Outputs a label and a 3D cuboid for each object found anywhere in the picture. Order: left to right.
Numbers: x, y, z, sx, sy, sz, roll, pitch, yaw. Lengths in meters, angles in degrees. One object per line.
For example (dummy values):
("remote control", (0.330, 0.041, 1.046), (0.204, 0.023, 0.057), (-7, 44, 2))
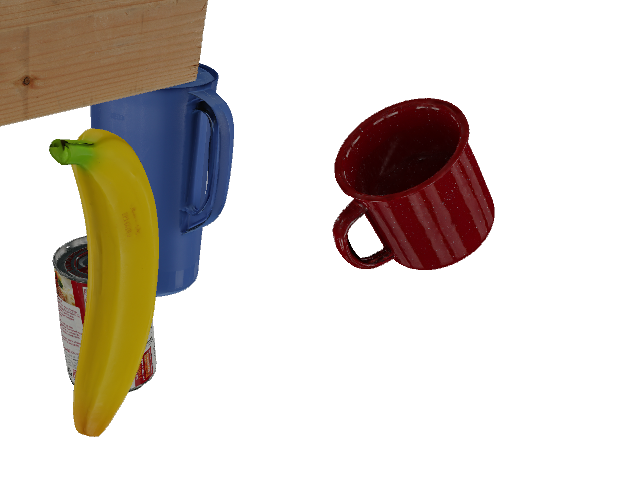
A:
("wood block", (-0.202, -0.163, 0.837), (0.205, 0.091, 0.090), (-20, 51, -34))
("banana", (-0.113, 0.015, 0.559), (0.037, 0.198, 0.069), (25, 42, 26))
("soup can", (-0.157, 0.055, 0.787), (0.068, 0.102, 0.068), (0, 28, 0))
("pitcher", (-0.171, -0.065, 1.126), (0.145, 0.243, 0.149), (1, 23, -10))
("mug", (0.059, -0.026, 0.712), (0.093, 0.117, 0.081), (34, -18, 47))
